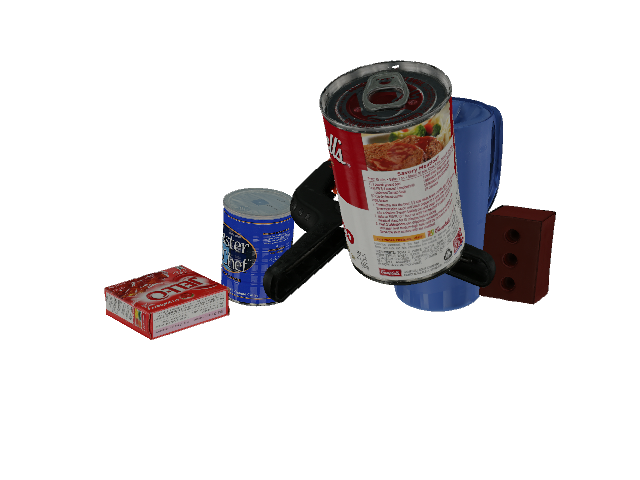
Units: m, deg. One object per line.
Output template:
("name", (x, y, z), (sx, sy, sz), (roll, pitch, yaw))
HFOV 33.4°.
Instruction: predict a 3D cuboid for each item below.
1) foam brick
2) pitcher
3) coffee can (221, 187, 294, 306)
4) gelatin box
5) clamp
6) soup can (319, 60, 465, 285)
("foam brick", (0.176, 0.012, 0.955), (0.053, 0.078, 0.051), (9, 16, 24))
("pitcher", (0.147, -0.046, 1.278), (0.149, 0.243, 0.145), (-1, 24, 6))
("coffee can", (-0.089, 0.008, 1.519), (0.103, 0.140, 0.103), (3, 24, -2))
("gelatin box", (-0.137, 0.054, 0.960), (0.089, 0.030, 0.073), (-17, 27, -39))
("clamp", (0.038, -0.012, 0.820), (0.164, 0.036, 0.210), (0, 26, -3))
("soup can", (0.041, -0.035, 0.571), (0.068, 0.102, 0.068), (-8, 37, 6))
